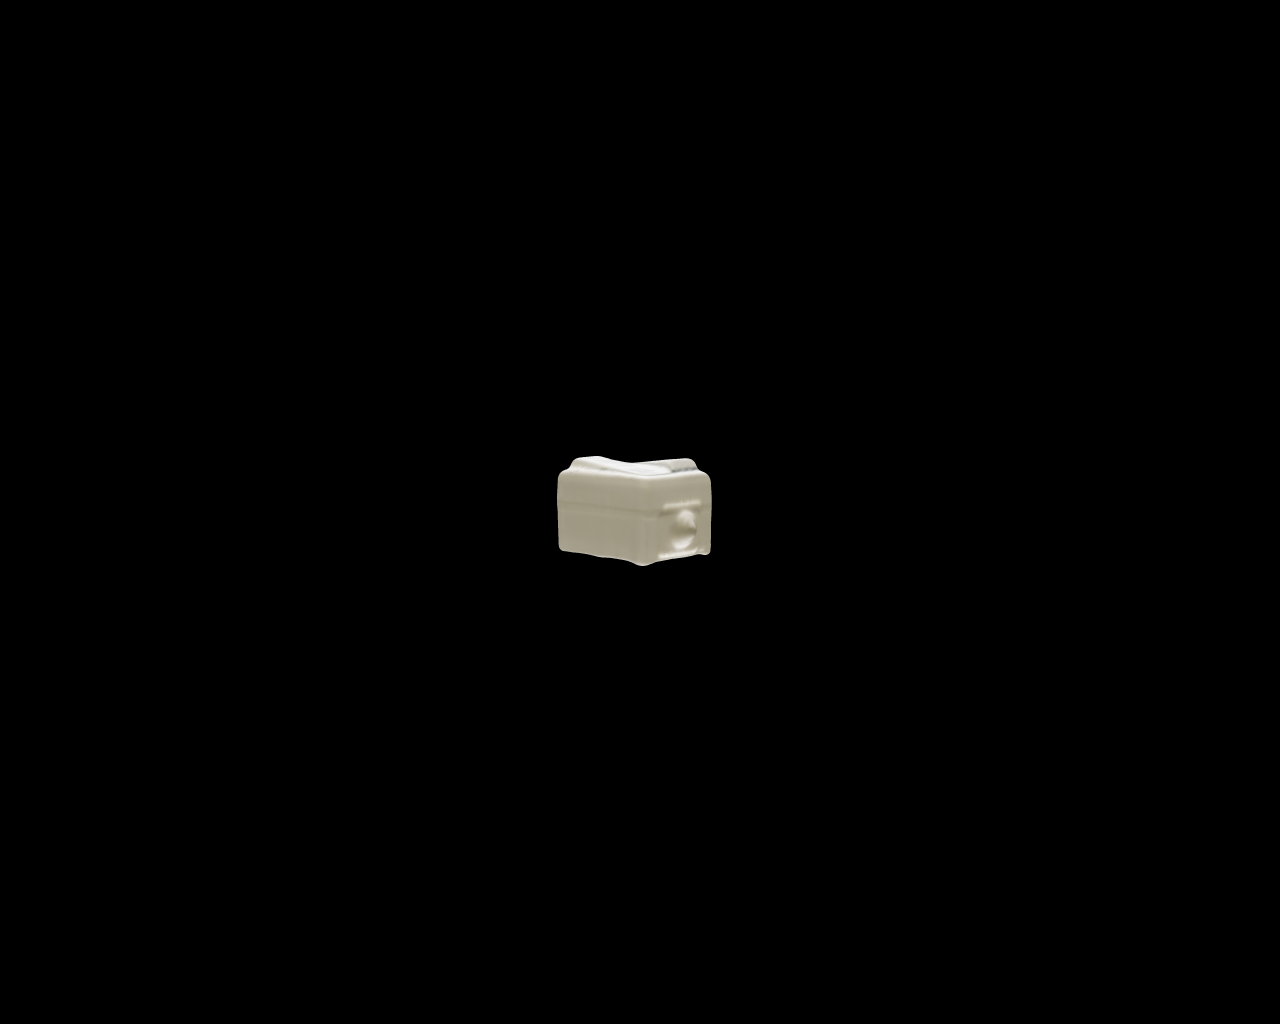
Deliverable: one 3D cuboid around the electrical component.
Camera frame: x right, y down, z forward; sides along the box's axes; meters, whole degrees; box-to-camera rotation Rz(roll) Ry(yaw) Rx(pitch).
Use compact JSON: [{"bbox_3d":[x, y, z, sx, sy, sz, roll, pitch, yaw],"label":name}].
[{"bbox_3d":[0.001,-0.003,0.650,0.062,0.061,0.096,-6,9,-43],"label":"electrical component"}]
